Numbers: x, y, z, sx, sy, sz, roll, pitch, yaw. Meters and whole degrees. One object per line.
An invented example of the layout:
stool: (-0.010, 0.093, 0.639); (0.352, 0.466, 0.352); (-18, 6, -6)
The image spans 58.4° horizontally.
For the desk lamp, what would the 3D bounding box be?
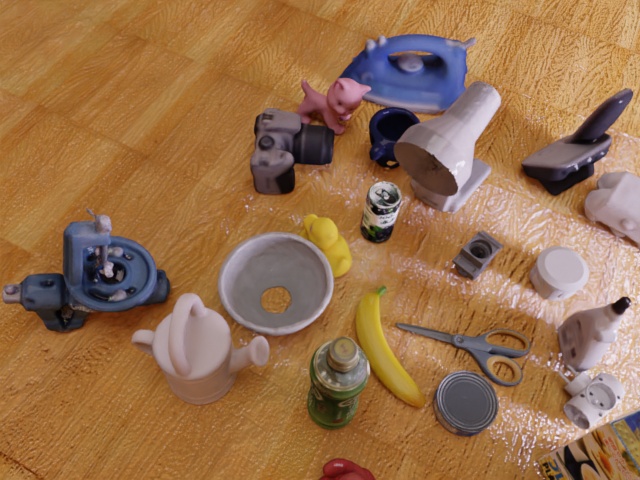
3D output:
desk lamp: (0.208, -0.140, 0.922); (0.117, 0.213, 0.203); (36, 63, 17)

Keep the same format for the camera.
camera: (-0.045, -0.160, 0.985); (0.137, 0.101, 0.143); (5, 58, 0)

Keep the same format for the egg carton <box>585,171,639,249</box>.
egg carton: (0.529, -0.049, 0.970); (0.150, 0.069, 0.107); (34, 63, 16)

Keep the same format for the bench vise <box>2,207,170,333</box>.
bench vise: (-0.319, 0.052, 0.768); (0.208, 0.220, 0.121); (-27, 64, -18)

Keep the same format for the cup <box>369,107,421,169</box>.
cup: (0.119, -0.161, 0.999); (0.091, 0.095, 0.118); (32, 62, 15)

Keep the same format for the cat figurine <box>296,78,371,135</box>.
cat figurine: (0.023, -0.258, 1.039); (0.127, 0.118, 0.067); (17, 59, 7)

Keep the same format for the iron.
iron: (0.162, -0.333, 1.079); (0.258, 0.141, 0.118); (5, 58, 0)

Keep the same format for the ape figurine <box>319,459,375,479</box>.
ape figurine: (0.036, 0.308, 0.709); (0.076, 0.092, 0.078); (0, 59, -3)

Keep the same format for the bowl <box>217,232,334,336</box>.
bowl: (-0.065, 0.075, 0.855); (0.167, 0.075, 0.167); (2, 58, -2)

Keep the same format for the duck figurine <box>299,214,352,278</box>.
duck figurine: (0.008, 0.003, 0.897); (0.078, 0.086, 0.104); (-33, 66, -21)

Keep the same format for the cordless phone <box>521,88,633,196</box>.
cordless phone: (0.440, -0.176, 0.975); (0.148, 0.185, 0.094); (-31, 65, -20)

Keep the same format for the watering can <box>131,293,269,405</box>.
watering can: (-0.156, 0.136, 0.742); (0.173, 0.194, 0.101); (-11, 60, -10)

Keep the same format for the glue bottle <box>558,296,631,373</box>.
glue bottle: (0.385, 0.122, 0.796); (0.037, 0.173, 0.078); (4, 58, -1)
